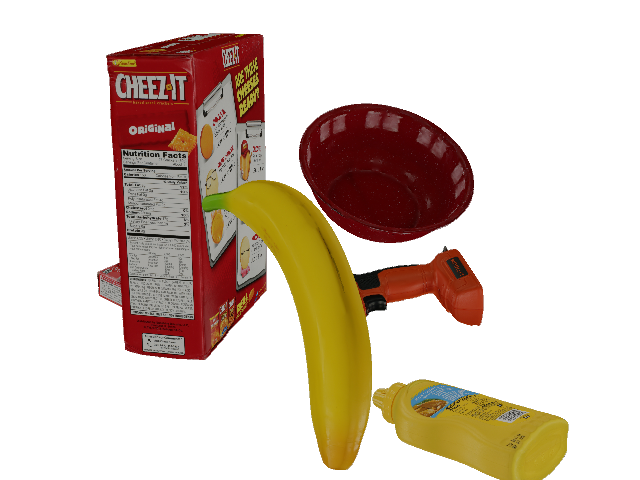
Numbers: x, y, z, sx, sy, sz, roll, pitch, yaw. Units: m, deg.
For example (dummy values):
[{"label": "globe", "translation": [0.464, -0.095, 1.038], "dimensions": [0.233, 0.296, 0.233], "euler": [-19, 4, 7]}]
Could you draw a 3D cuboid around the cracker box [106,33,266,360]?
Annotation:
[{"label": "cracker box", "translation": [-0.094, -0.040, 0.794], "dimensions": [0.072, 0.214, 0.164], "euler": [3, 16, 13]}]

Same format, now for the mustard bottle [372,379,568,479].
[{"label": "mustard bottle", "translation": [0.128, 0.172, 1.008], "dimensions": [0.192, 0.058, 0.096], "euler": [13, 20, 40]}]

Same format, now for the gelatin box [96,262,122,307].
[{"label": "gelatin box", "translation": [-0.161, 0.044, 1.039], "dimensions": [0.089, 0.030, 0.073], "euler": [22, 30, 30]}]

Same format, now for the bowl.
[{"label": "bowl", "translation": [0.055, -0.051, 0.971], "dimensions": [0.162, 0.162, 0.055], "euler": [0, -41, -15]}]

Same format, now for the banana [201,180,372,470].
[{"label": "banana", "translation": [-0.008, 0.033, 0.623], "dimensions": [0.037, 0.198, 0.070], "euler": [3, -40, -42]}]

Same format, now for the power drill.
[{"label": "power drill", "translation": [0.077, 0.066, 1.157], "dimensions": [0.187, 0.057, 0.184], "euler": [-5, 28, -9]}]
